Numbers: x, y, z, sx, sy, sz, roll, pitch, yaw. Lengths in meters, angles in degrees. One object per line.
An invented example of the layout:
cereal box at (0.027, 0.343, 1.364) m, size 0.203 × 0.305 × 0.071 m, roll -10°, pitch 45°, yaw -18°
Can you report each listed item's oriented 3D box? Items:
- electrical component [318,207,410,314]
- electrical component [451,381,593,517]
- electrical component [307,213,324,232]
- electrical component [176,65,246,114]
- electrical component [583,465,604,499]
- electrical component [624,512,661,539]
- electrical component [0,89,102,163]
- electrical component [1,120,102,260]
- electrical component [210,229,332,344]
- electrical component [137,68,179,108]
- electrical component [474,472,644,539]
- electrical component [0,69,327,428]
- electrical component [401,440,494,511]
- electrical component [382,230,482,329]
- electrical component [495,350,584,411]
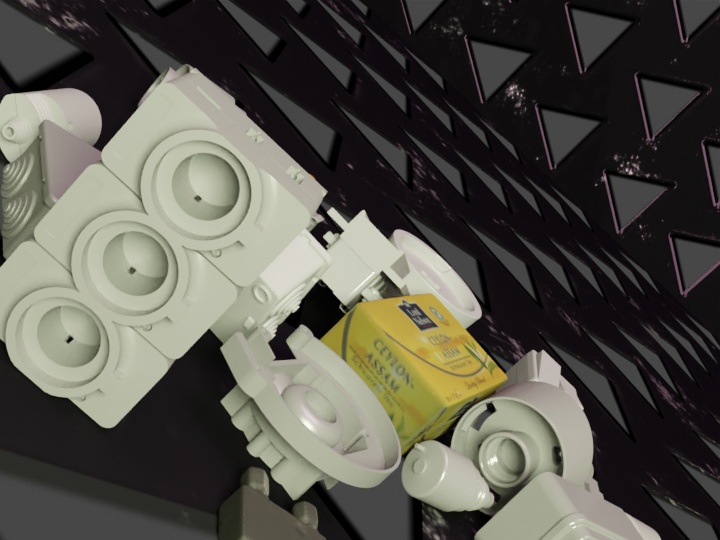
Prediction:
electrical component at (0.000, 0.000, 0.847) m, size 0.078 × 0.063 × 0.121 m, roll 46°, pitch -1°, yaw 8°
electrical component at (0.118, 0.134, 0.794) m, size 0.099 × 0.099 × 0.064 m, roll 51°, pitch 23°, yaw 20°
electrical component at (-0.075, -0.025, 0.775) m, size 0.078 × 0.063 × 0.121 m, roll 46°, pitch 16°, yaw 3°
electrical component at (-0.132, -0.141, 0.953) m, size 0.081 × 0.043 × 0.043 m, roll 34°, pitch 19°, yaw -32°
electrical component at (0.176, 0.182, 0.911) m, size 0.066 × 0.048 × 0.055 m, roll 39°, pitch 25°, yaw -20°
electrical component at (0.240, 0.261, 0.859) m, size 0.074 × 0.052 × 0.138 m, roll 33°, pitch 19°, yaw -35°
electrical component at (-0.198, -0.089, 0.668) m, size 0.043 × 0.043 × 0.081 m, roll 45°, pitch 16°, yaw -1°
electrical component at (-0.154, -0.026, 0.610) m, size 0.100 × 0.048 × 0.099 m, roll 33°, pitch 20°, yaw -35°
electrical component at (-0.077, -0.006, 0.666) m, size 0.099 × 0.099 × 0.048 m, roll 47°, pitch 51°, yaw 4°
electrical component at (-0.141, -0.120, 0.881) m, size 0.077 × 0.043 × 0.079 m, roll 39°, pitch 17°, yaw -21°
electrical component at (0.145, 0.197, 0.739) m, size 0.113 × 0.078 × 0.057 m, roll 31°, pitch 18°, yaw -39°
electrical component at (-0.101, -0.009, 0.514) m, size 0.089 × 0.150 × 0.061 m, roll 43°, pitch 15°, yaw -7°
electrical component at (0.063, 0.145, 0.734) m, size 0.078 × 0.040 × 0.040 m, roll 32°, pitch 20°, yaw -36°
electrical component at (0.049, 0.023, 0.962) m, size 0.108 × 0.060 × 0.108 m, roll 40°, pitch 17°, yaw -15°
electrical component at (0.168, 0.123, 1.003) m, size 0.062 × 0.061 × 0.096 m, roll 43°, pitch 16°, yaw -5°
